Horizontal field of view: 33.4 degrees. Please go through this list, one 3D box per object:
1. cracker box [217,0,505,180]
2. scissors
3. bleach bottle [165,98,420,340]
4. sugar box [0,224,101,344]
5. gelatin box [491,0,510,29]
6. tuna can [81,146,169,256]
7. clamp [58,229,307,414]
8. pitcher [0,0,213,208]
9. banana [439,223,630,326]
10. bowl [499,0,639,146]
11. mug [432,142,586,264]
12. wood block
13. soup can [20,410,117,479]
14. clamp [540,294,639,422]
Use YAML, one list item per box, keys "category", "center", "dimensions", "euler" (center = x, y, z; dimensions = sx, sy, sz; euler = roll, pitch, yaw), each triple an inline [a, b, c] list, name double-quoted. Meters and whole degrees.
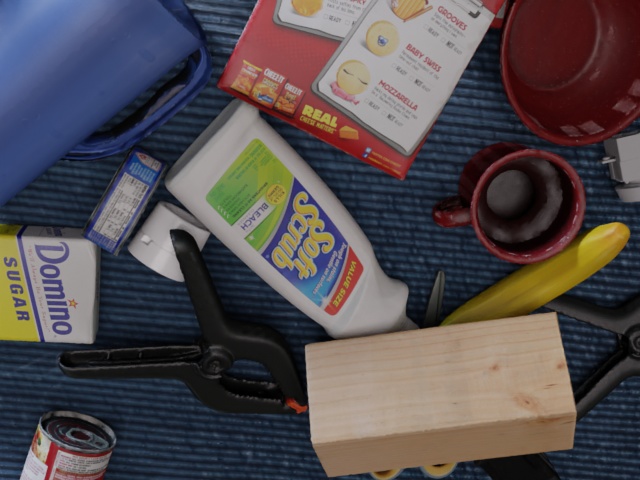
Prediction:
- category: "cracker box"
  center: [0.041, -0.178, 0.812]
  dimensions: [0.164, 0.072, 0.214]
  euler: [26, 105, -11]
- category: "scissors"
  center: [0.105, 0.133, 0.954]
  dimensions: [0.096, 0.016, 0.202]
  euler: [23, 102, -11]
- category: "bleach bottle"
  center: [-0.006, 0.001, 0.888]
  dimensions: [0.250, 0.068, 0.102]
  euler: [42, 91, -17]
- category: "sugar box"
  center: [-0.272, 0.034, 0.884]
  dimensions: [0.176, 0.048, 0.093]
  euler: [3, 105, -4]
- category: "gelatin box"
  center: [0.118, -0.219, 0.855]
  dimensions: [0.073, 0.030, 0.089]
  euler: [7, 105, -5]
- category: "tuna can"
  center: [-0.156, -0.032, 0.854]
  dimensions: [0.033, 0.086, 0.086]
  euler: [30, 100, -10]
- category: "clamp"
  center: [-0.088, 0.085, 0.887]
  dimensions: [0.209, 0.036, 0.165]
  euler: [26, 117, -25]
- category: "pitcher"
  center: [-0.208, -0.120, 0.815]
  dimensions: [0.243, 0.145, 0.149]
  euler: [-40, 92, 10]
- category: "banana"
  center: [0.178, 0.041, 0.896]
  dimensions: [0.198, 0.069, 0.037]
  euler: [-35, 89, 24]
- category: "bowl"
  center: [0.201, -0.159, 0.852]
  dimensions: [0.161, 0.055, 0.162]
  euler: [-7, 111, -20]
- category: "mug"
  center: [0.150, -0.032, 0.880]
  dimensions: [0.117, 0.081, 0.093]
  euler: [-16, 105, -1]
- category: "wood block"
  center: [0.098, 0.129, 0.878]
  dimensions: [0.206, 0.090, 0.091]
  euler: [-8, 149, 6]
- category: "soup can"
  center: [-0.223, 0.208, 0.921]
  dimensions: [0.068, 0.068, 0.102]
  euler: [18, 103, -9]
- category: "clamp"
  center: [0.273, 0.099, 0.944]
  dimensions: [0.171, 0.039, 0.120]
  euler: [-4, 101, -1]
